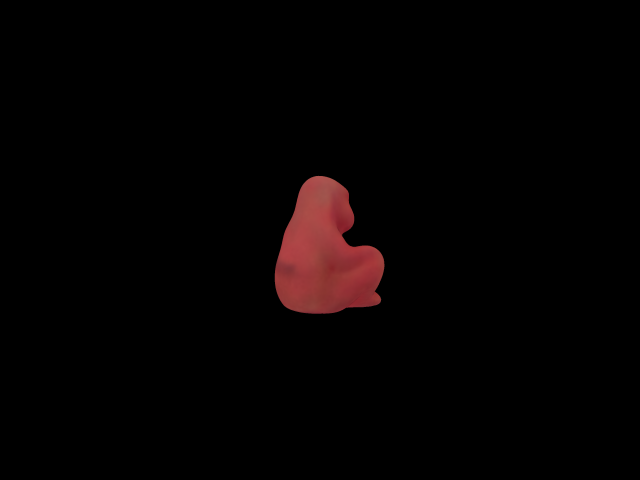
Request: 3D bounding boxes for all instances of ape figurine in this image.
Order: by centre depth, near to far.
[{"bbox_3d":[0.004,0.001,0.400,0.076,0.092,0.077,-5,11,-28],"label":"ape figurine"}]
